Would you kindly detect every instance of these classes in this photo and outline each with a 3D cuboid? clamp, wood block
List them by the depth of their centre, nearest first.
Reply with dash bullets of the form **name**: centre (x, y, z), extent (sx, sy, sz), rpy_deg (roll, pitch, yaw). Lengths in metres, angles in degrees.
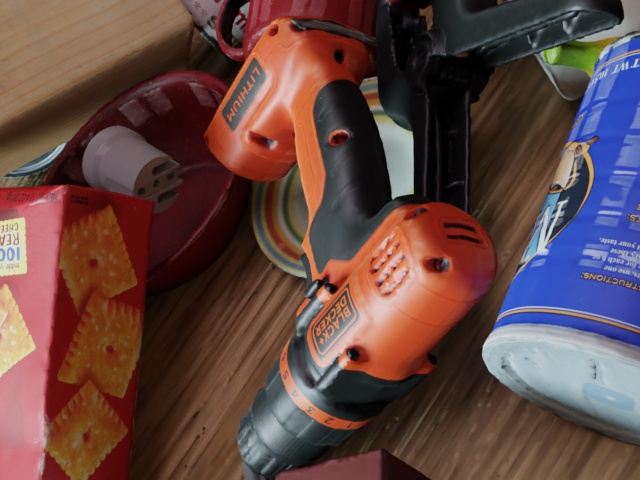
- **clamp**: centre (0.062, -0.074, 0.527), extent (0.210, 0.036, 0.165), rpy_deg (-116, 43, -58)
- **wood block**: centre (-0.192, -0.109, 0.680), extent (0.205, 0.091, 0.090), rpy_deg (-32, 82, -18)

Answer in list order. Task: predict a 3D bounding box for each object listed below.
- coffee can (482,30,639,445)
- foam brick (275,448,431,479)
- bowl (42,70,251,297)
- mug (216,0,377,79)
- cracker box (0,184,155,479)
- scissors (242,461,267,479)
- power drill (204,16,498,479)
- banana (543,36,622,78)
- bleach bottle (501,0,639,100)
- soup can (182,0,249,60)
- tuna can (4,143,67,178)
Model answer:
- **coffee can**: centre (0.137, 0.001, 0.426), extent (0.103, 0.102, 0.140), rpy_deg (9, 66, 40)
- **foam brick**: centre (0.022, 0.127, 0.442), extent (0.053, 0.078, 0.051), rpy_deg (-18, 53, 26)
- **bowl**: centre (-0.098, -0.024, 0.651), extent (0.162, 0.055, 0.162), rpy_deg (-19, 51, 25)
- **mug**: centre (-0.012, -0.137, 0.641), extent (0.117, 0.093, 0.081), rpy_deg (-4, 63, 25)
- **cracker box**: centre (-0.178, 0.079, 0.579), extent (0.164, 0.072, 0.214), rpy_deg (1, 84, 38)
- **scissors**: centre (-0.024, 0.193, 0.475), extent (0.096, 0.016, 0.202), rpy_deg (-43, 44, 4)
- **power drill**: centre (-0.003, 0.001, 0.515), extent (0.185, 0.057, 0.188), rpy_deg (-50, 46, 38)
- **banana**: centre (0.199, -0.066, 0.456), extent (0.198, 0.069, 0.037), rpy_deg (10, 109, 33)
- **bleach bottle**: centre (0.209, -0.173, 0.524), extent (0.251, 0.068, 0.102), rpy_deg (-31, 46, 13)
- **soup can**: centre (-0.046, -0.179, 0.712), extent (0.102, 0.068, 0.069), rpy_deg (-42, 45, 6)
- **tuna can**: centre (-0.220, -0.087, 0.764), extent (0.086, 0.086, 0.034), rpy_deg (-37, 47, 10)
